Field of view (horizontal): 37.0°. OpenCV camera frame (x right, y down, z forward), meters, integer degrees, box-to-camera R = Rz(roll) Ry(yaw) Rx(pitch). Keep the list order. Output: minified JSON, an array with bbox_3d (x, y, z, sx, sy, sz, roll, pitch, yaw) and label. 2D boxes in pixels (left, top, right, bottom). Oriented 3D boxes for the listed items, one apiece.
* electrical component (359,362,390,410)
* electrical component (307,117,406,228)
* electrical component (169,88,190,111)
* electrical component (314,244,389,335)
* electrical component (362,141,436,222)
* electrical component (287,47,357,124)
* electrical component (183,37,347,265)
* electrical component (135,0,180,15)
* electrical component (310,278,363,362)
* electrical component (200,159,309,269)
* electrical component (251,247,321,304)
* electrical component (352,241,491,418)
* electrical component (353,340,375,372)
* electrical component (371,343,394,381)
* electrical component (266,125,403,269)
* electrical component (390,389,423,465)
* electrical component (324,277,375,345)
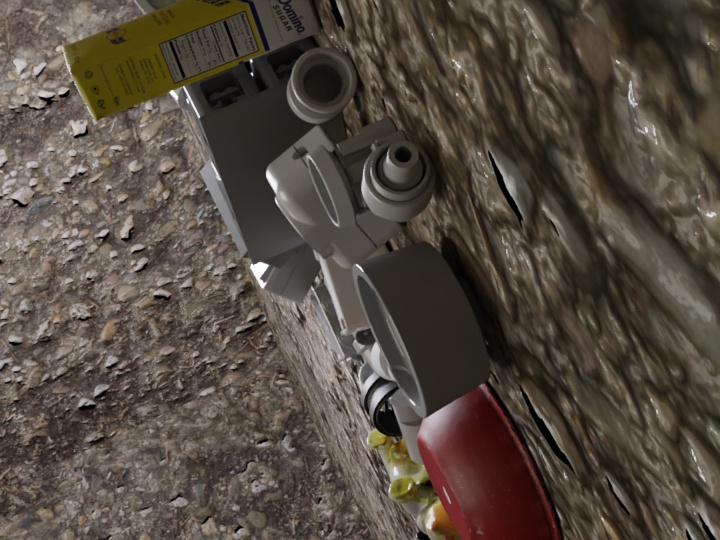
[{"bbox_3d":[0.027,0.120,1.116,0.066,0.048,0.055,59,177,41],"label":"electrical component"},{"bbox_3d":[0.001,-0.062,0.707,0.078,0.057,0.058,147,99,-82],"label":"electrical component"},{"bbox_3d":[-0.155,-0.210,1.125,0.060,0.108,0.108,58,170,14],"label":"electrical component"},{"bbox_3d":[0.000,0.000,0.904,0.061,0.061,0.096,108,144,-81],"label":"electrical component"},{"bbox_3d":[0.023,-0.056,0.632,0.062,0.043,0.043,96,149,-73],"label":"electrical component"},{"bbox_3d":[-0.027,-0.127,0.748,0.055,0.045,0.045,172,74,-82],"label":"electrical component"},{"bbox_3d":[-0.069,-0.099,0.880,0.186,0.105,0.060,78,166,-55],"label":"electrical component"},{"bbox_3d":[-0.148,-0.265,0.919,0.060,0.108,0.108,-115,6,-55],"label":"electrical component"},{"bbox_3d":[-0.017,0.053,1.181,0.099,0.048,0.099,128,117,-81],"label":"electrical component"},{"bbox_3d":[-0.103,-0.085,1.168,0.062,0.089,0.150,21,-152,-43],"label":"electrical component"},{"bbox_3d":[-0.077,-0.022,1.211,0.061,0.096,0.061,22,-164,-29],"label":"electrical component"},{"bbox_3d":[0.045,0.033,0.688,0.108,0.060,0.108,156,90,-82],"label":"electrical component"},{"bbox_3d":[0.021,0.082,1.060,0.046,0.040,0.040,57,170,14],"label":"electrical component"},{"bbox_3d":[0.036,0.075,0.925,0.081,0.043,0.043,150,95,-82],"label":"electrical component"},{"bbox_3d":[-0.022,-0.049,0.783,0.095,0.059,0.053,48,-174,-36],"label":"electrical component"},{"bbox_3d":[0.055,0.132,0.967,0.043,0.043,0.081,-126,14,-55],"label":"electrical component"},{"bbox_3d":[-0.003,0.019,1.014,0.079,0.043,0.077,76,167,-52],"label":"electrical component"}]
